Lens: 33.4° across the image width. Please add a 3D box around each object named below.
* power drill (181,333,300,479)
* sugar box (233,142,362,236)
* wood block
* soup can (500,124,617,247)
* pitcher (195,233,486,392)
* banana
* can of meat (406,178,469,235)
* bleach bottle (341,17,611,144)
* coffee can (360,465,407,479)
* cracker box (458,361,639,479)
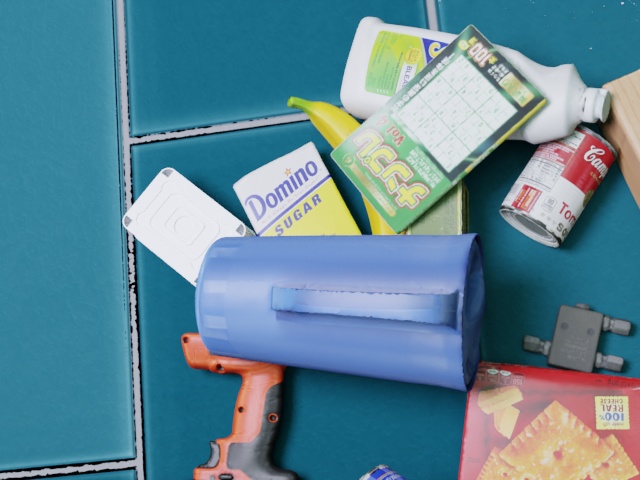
[{"bbox_3d":[-0.097,0.183,1.008,0.184,0.057,0.187,0,79,6],"label":"power drill"},{"bbox_3d":[-0.007,0.001,1.040,0.093,0.048,0.176,-28,75,1],"label":"sugar box"},{"bbox_3d":[0.337,-0.055,0.971,0.090,0.090,0.206,-23,74,4],"label":"wood block"},{"bbox_3d":[0.223,-0.053,1.002,0.068,0.068,0.102,32,84,15],"label":"soup can"},{"bbox_3d":[0.017,0.054,0.917,0.243,0.149,0.145,2,43,16],"label":"pitcher"},{"bbox_3d":[0.040,-0.062,1.043,0.069,0.037,0.198,-25,76,-30],"label":"banana"},{"bbox_3d":[0.111,-0.021,1.006,0.057,0.084,0.102,-1,76,10],"label":"can of meat"},{"bbox_3d":[0.148,-0.148,1.006,0.251,0.068,0.102,12,81,28],"label":"bleach bottle"},{"bbox_3d":[0.085,0.263,0.866,0.140,0.102,0.103,28,82,27],"label":"coffee can"},{"bbox_3d":[0.202,0.221,0.937,0.164,0.072,0.213,5,78,11],"label":"cracker box"}]
